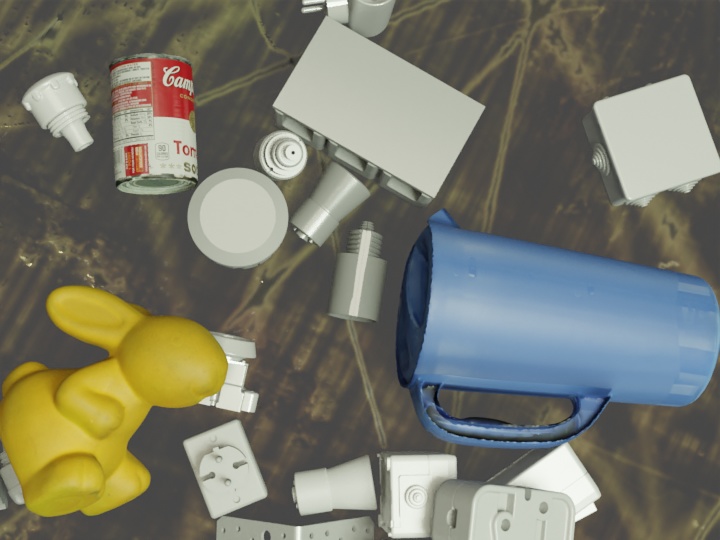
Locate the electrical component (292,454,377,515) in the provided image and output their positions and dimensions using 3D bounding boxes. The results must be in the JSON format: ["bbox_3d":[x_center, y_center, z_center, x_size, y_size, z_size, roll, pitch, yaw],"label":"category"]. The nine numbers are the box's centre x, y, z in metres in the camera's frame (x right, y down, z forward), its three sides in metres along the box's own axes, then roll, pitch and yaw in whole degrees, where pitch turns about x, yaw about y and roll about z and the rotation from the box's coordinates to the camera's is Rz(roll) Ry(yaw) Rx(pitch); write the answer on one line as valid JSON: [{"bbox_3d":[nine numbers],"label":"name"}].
[{"bbox_3d":[-0.022,0.176,0.866,0.065,0.044,0.044,-9,84,-1],"label":"electrical component"}]

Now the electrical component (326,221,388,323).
[{"bbox_3d":[0.000,0.000,0.888,0.043,0.043,0.081,10,82,-4],"label":"electrical component"}]

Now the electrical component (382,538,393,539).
[{"bbox_3d":[0.054,0.244,0.827,0.078,0.113,0.057,9,79,-4],"label":"electrical component"}]

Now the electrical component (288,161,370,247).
[{"bbox_3d":[-0.028,-0.052,0.894,0.044,0.044,0.065,39,86,1],"label":"electrical component"}]

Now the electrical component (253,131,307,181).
[{"bbox_3d":[-0.063,-0.094,0.880,0.040,0.078,0.040,-1,93,-15],"label":"electrical component"}]

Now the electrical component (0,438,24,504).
[{"bbox_3d":[-0.269,0.152,0.851,0.035,0.035,0.061,-27,83,-8],"label":"electrical component"}]

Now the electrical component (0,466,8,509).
[{"bbox_3d":[-0.317,0.150,0.839,0.056,0.050,0.089,-13,84,-7],"label":"electrical component"}]

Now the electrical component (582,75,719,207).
[{"bbox_3d":[0.247,-0.108,0.919,0.100,0.048,0.099,-18,85,-7],"label":"electrical component"}]

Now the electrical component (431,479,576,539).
[{"bbox_3d":[0.102,0.185,0.791,0.095,0.059,0.053,12,80,-29],"label":"electrical component"}]

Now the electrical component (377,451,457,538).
[{"bbox_3d":[0.049,0.175,0.843,0.061,0.096,0.061,0,83,-5],"label":"electrical component"}]

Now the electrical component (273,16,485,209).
[{"bbox_3d":[0.013,-0.128,0.896,0.150,0.061,0.089,30,81,-1],"label":"electrical component"}]

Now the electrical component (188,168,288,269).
[{"bbox_3d":[-0.099,-0.040,0.880,0.080,0.051,0.080,1,83,-5],"label":"electrical component"}]

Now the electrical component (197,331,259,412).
[{"bbox_3d":[-0.111,0.081,0.868,0.066,0.048,0.055,13,89,-3],"label":"electrical component"}]

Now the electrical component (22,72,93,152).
[{"bbox_3d":[-0.243,-0.128,0.884,0.048,0.048,0.062,-33,93,-8],"label":"electrical component"}]

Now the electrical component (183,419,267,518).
[{"bbox_3d":[-0.106,0.156,0.843,0.047,0.076,0.065,-21,85,-7],"label":"electrical component"}]

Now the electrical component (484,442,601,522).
[{"bbox_3d":[0.137,0.187,0.867,0.096,0.061,0.061,-33,87,-8],"label":"electrical component"}]

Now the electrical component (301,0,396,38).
[{"bbox_3d":[-0.010,-0.225,0.898,0.079,0.077,0.044,-9,84,-6],"label":"electrical component"}]
